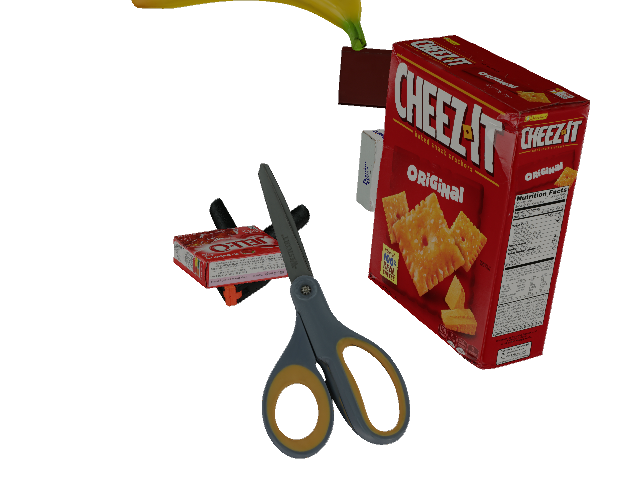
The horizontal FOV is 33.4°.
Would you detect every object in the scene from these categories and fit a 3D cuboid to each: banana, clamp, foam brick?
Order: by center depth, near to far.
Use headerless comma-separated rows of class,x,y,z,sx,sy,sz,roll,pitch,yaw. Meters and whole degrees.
banana,-0.049,-0.195,0.828,0.198,0.069,0.037,13,-39,17
foam brick,0.056,-0.153,1.005,0.078,0.051,0.053,5,15,3
clamp,-0.074,0.008,1.226,0.120,0.039,0.171,-5,42,6

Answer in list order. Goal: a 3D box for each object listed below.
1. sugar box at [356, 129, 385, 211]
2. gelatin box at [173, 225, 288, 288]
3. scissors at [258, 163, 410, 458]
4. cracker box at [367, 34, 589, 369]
sugar box,0.134,-0.089,1.294,0.176,0.093,0.048,-7,26,-22
gelatin box,-0.081,0.014,0.985,0.089,0.030,0.073,-8,23,-29
scissors,-0.021,0.048,0.661,0.096,0.202,0.016,-31,-22,-12
cracker box,0.112,-0.032,0.830,0.072,0.214,0.164,-12,32,-28
